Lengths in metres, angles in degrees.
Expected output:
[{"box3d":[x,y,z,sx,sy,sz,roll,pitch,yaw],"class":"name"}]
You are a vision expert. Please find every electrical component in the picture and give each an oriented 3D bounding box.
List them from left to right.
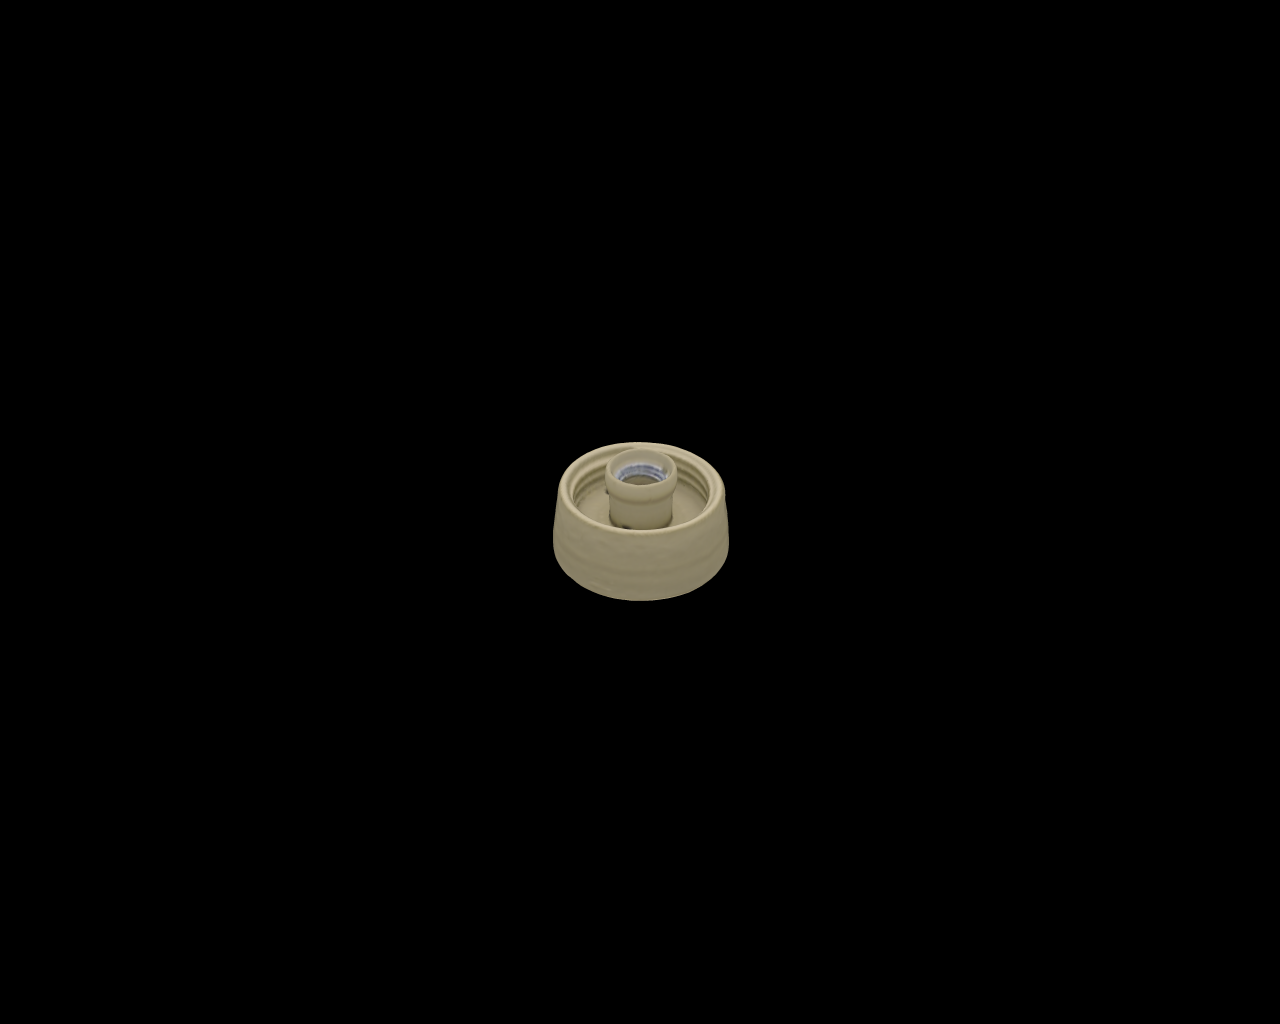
[{"box3d":[0.001,-0.003,0.650,0.108,0.060,0.108,0,36,0],"class":"electrical component"}]
